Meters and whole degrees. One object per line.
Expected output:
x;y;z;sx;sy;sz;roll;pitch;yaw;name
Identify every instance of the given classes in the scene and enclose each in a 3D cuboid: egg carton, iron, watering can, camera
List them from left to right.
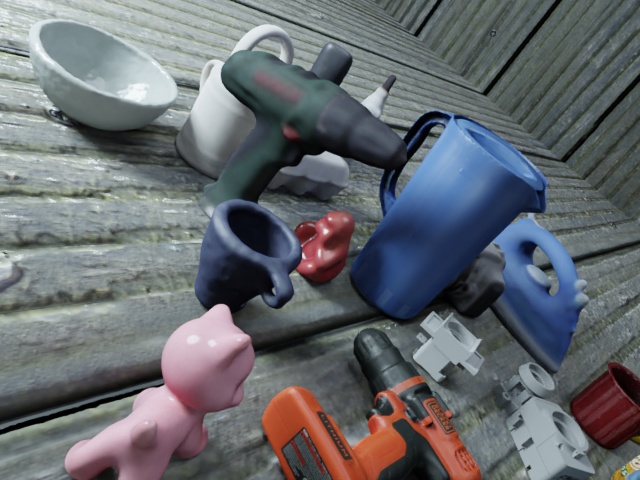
-0.090;-0.173;0.716;0.173;0.194;0.101;40;28;6;watering can
-0.030;-0.115;0.830;0.151;0.069;0.107;7;39;-43;egg carton
0.190;0.023;0.834;0.137;0.100;0.143;17;33;-32;camera
0.347;0.066;0.904;0.119;0.141;0.257;17;34;-33;iron

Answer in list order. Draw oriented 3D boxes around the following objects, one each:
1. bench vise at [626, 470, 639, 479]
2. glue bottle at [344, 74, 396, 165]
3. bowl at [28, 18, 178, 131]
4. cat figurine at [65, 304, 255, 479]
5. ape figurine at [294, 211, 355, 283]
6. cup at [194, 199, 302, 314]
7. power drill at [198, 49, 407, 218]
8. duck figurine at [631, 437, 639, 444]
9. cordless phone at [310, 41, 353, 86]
0.390;0.276;0.547;0.208;0.219;0.121;29;28;-13;bench vise
0.078;-0.210;0.987;0.037;0.173;0.078;26;29;-19;glue bottle
-0.256;-0.177;0.664;0.168;0.074;0.167;28;29;-16;bowl
-0.090;0.101;0.379;0.067;0.117;0.128;38;28;4;cat figurine
0.006;0.002;0.667;0.076;0.092;0.077;27;29;-17;ape figurine
-0.070;0.034;0.529;0.092;0.095;0.117;6;40;-44;cup
-0.040;-0.091;0.632;0.229;0.208;0.076;45;29;15;power drill
0.487;0.248;0.843;0.105;0.086;0.077;18;33;-31;duck figurine
-0.043;-0.241;0.884;0.148;0.185;0.094;33;28;-6;cordless phone
